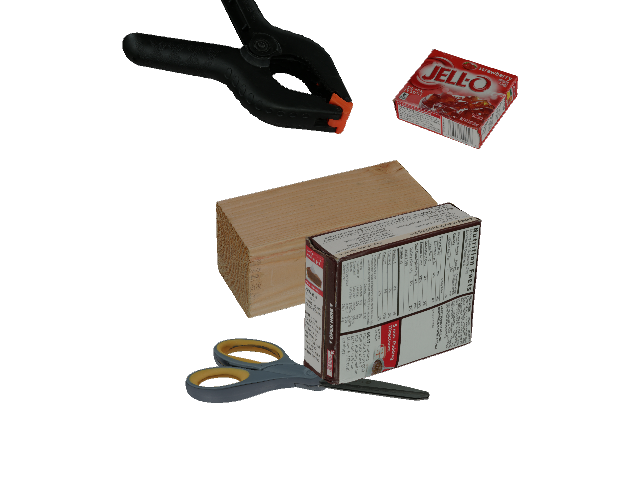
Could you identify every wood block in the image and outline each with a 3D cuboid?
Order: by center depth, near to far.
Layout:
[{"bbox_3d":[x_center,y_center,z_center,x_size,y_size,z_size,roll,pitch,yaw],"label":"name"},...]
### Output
[{"bbox_3d":[0.005,-0.004,1.095,0.205,0.090,0.091,-14,40,-21],"label":"wood block"}]

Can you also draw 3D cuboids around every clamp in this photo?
[{"bbox_3d":[-0.047,-0.144,0.796,0.171,0.120,0.039,28,-24,0],"label":"clamp"}]

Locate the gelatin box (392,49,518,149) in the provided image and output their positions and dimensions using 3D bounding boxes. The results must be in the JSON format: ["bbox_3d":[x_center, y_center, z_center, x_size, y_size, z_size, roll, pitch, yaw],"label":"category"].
[{"bbox_3d":[0.122,-0.130,0.963,0.089,0.073,0.030,25,-29,26],"label":"gelatin box"}]

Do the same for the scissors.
[{"bbox_3d":[-0.024,0.112,0.816,0.096,0.016,0.202,-26,27,-38],"label":"scissors"}]

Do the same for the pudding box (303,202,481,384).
[{"bbox_3d":[0.045,0.032,0.663,0.113,0.090,0.039,-15,28,-31],"label":"pudding box"}]
